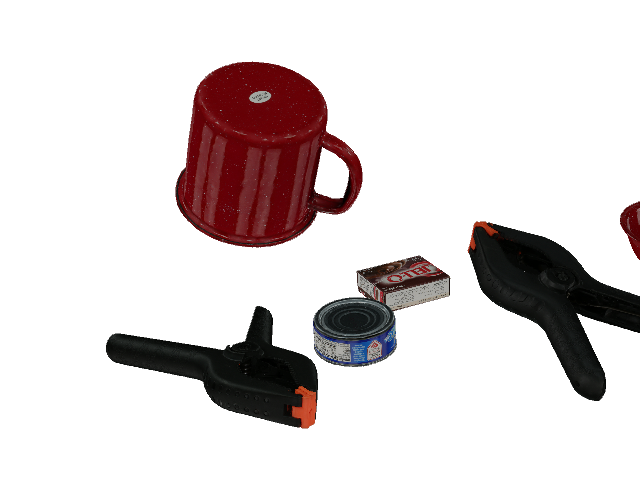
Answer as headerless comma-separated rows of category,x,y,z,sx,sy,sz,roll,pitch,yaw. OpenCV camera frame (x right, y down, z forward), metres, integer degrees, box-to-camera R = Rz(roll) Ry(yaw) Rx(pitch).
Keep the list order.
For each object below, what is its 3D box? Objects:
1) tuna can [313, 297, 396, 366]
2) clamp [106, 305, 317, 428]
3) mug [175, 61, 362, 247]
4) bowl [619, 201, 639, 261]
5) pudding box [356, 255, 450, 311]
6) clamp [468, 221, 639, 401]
tuna can,0.035,0.092,1.093,0.086,0.034,0.086,-3,26,1
clamp,-0.060,0.103,0.905,0.164,0.036,0.210,-14,22,-40
mug,-0.030,-0.052,0.662,0.117,0.082,0.093,21,44,8
bowl,0.402,0.008,1.149,0.162,0.055,0.162,-1,26,0
pudding box,0.123,0.064,1.582,0.113,0.039,0.090,-15,24,-21
clamp,0.180,0.039,0.761,0.120,0.039,0.172,-10,43,-33
